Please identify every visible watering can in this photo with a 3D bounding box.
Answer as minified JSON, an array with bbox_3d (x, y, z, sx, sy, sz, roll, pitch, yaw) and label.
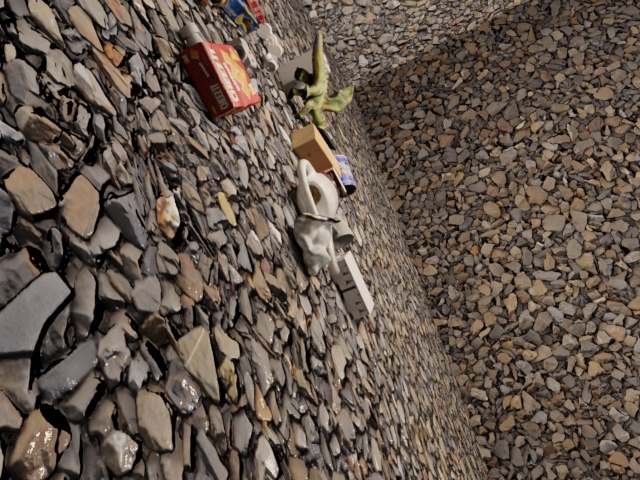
[{"bbox_3d":[0.005,-0.078,1.542,0.227,0.103,0.345,-46,119,-72],"label":"watering can"}]

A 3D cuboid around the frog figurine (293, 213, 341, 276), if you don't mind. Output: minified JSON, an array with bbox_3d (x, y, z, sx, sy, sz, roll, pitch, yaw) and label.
[{"bbox_3d":[-0.019,0.011,1.373,0.137,0.123,0.159,4,99,-73],"label":"frog figurine"}]

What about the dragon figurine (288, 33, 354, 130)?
[{"bbox_3d":[0.022,-0.578,1.983,0.243,0.401,0.124,-2,44,-34],"label":"dragon figurine"}]
